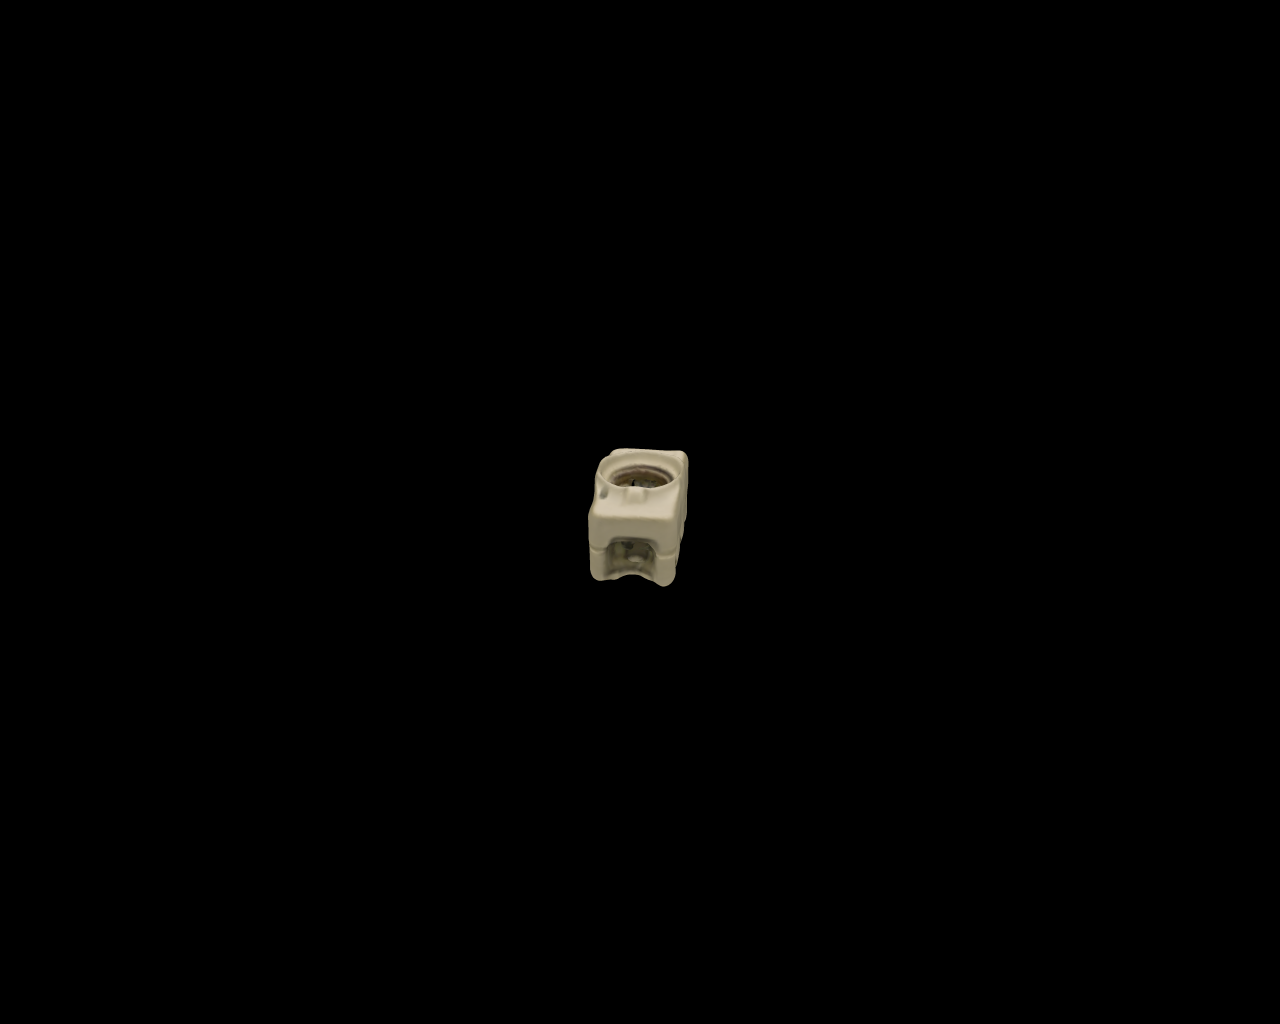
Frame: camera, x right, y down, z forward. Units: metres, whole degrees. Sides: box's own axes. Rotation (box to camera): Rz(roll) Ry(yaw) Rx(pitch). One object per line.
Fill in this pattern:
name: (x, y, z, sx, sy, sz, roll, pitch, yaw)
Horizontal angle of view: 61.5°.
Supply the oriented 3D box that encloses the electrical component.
electrical component: (0.001, -0.003, 0.650, 0.050, 0.055, 0.090, 4, 30, 7)
